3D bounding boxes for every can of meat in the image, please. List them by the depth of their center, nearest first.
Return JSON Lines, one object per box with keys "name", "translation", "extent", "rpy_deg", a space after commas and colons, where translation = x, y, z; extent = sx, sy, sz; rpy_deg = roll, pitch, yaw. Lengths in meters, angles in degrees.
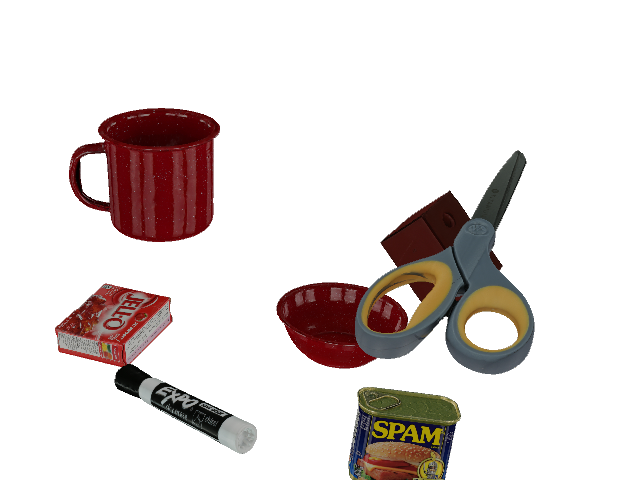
{"name": "can of meat", "translation": [0.081, 0.200, 1.064], "extent": [0.102, 0.084, 0.057], "rpy_deg": [8, 17, -3]}

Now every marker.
{"name": "marker", "translation": [-0.088, 0.103, 0.670], "extent": [0.121, 0.020, 0.020], "rpy_deg": [18, 11, 39]}

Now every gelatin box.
{"name": "gelatin box", "translation": [-0.191, 0.077, 0.993], "extent": [0.073, 0.030, 0.089], "rpy_deg": [11, 31, 20]}

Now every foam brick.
{"name": "foam brick", "translation": [0.097, 0.012, 0.856], "extent": [0.051, 0.078, 0.052], "rpy_deg": [-33, 3, 40]}

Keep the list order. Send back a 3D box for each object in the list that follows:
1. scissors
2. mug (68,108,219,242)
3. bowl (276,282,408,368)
{"name": "scissors", "translation": [0.097, 0.009, 0.572], "extent": [0.096, 0.016, 0.201], "rpy_deg": [25, 44, 30]}
{"name": "mug", "translation": [-0.137, -0.050, 0.834], "extent": [0.117, 0.081, 0.093], "rpy_deg": [-4, 26, -12]}
{"name": "bowl", "translation": [0.025, 0.111, 1.313], "extent": [0.162, 0.055, 0.162], "rpy_deg": [4, 24, -2]}
